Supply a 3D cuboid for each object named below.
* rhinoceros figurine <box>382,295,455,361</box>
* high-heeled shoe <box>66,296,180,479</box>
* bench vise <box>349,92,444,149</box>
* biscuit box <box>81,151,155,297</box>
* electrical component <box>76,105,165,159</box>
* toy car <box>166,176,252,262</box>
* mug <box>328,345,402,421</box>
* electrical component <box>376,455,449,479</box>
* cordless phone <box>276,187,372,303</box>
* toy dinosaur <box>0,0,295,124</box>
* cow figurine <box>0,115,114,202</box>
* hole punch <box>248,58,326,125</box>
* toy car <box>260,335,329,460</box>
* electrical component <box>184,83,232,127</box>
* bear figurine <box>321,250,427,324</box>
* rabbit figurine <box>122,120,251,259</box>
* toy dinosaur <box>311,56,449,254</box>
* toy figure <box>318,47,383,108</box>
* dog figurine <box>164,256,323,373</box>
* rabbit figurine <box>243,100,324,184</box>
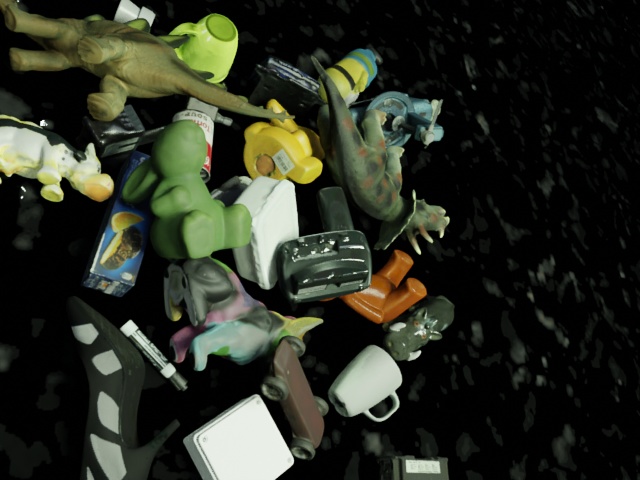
[{"bbox_3d":[0.173,0.158,0.942,0.190,0.112,0.073,-21,84,-47],"label":"rhinoceros figurine"},{"bbox_3d":[-0.282,0.199,0.660,0.145,0.086,0.249,-40,75,-10],"label":"high-heeled shoe"},{"bbox_3d":[0.173,-0.233,1.069,0.223,0.241,0.128,-1,113,-24],"label":"bench vise"},{"bbox_3d":[-0.270,-0.026,0.755,0.059,0.063,0.203,22,59,-26],"label":"biscuit box"},{"bbox_3d":[-0.291,-0.160,0.795,0.119,0.075,0.047,-30,88,-35],"label":"electrical component"},{"bbox_3d":[-0.166,-0.031,0.834,0.202,0.056,0.073,-43,103,-38],"label":"toy car"},{"bbox_3d":[0.072,0.241,0.861,0.107,0.081,0.109,-30,93,-28],"label":"mug"},{"bbox_3d":[0.148,0.409,0.844,0.115,0.058,0.134,16,61,-26],"label":"electrical component"},{"bbox_3d":[-0.002,-0.002,0.836,0.147,0.088,0.184,-9,64,-10],"label":"cordless phone"},{"bbox_3d":[-0.268,-0.255,0.772,0.472,0.105,0.198,29,37,9],"label":"toy dinosaur"},{"bbox_3d":[-0.362,-0.108,0.727,0.167,0.068,0.098,14,55,-23],"label":"cow figurine"},{"bbox_3d":[-0.069,-0.274,0.977,0.142,0.116,0.092,24,50,-24],"label":"hole punch"},{"bbox_3d":[-0.037,0.221,0.754,0.089,0.053,0.201,-64,144,-45],"label":"toy car"},{"bbox_3d":[-0.196,-0.243,0.919,0.102,0.045,0.078,10,92,-27],"label":"electrical component"},{"bbox_3d":[0.058,0.061,0.903,0.195,0.132,0.120,30,26,-24],"label":"bear figurine"},{"bbox_3d":[-0.176,-0.069,0.705,0.121,0.159,0.170,-15,103,-49],"label":"rabbit figurine"},{"bbox_3d":[0.081,-0.113,0.933,0.404,0.131,0.192,38,38,-43],"label":"toy dinosaur"},{"bbox_3d":[0.060,-0.339,1.112,0.089,0.082,0.180,35,57,-2],"label":"toy figure"},{"bbox_3d":[-0.105,0.107,0.776,0.219,0.108,0.191,-2,84,-39],"label":"dog figurine"},{"bbox_3d":[-0.060,-0.156,0.945,0.162,0.122,0.173,50,36,7],"label":"rabbit figurine"}]
